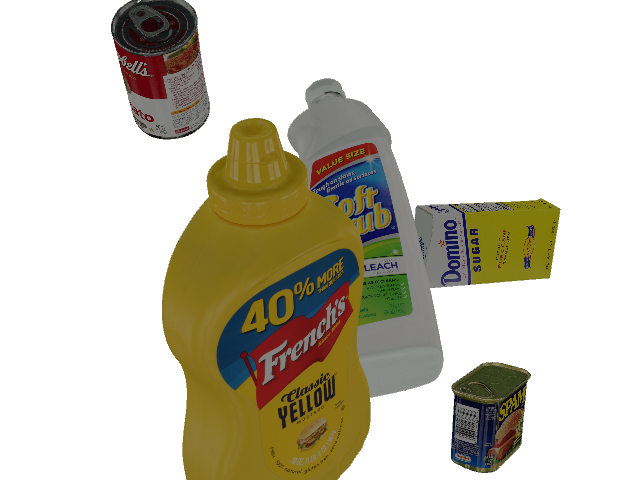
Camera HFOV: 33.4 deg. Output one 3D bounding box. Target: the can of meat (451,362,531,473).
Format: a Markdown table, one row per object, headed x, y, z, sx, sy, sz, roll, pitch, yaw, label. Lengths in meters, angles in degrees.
| x | y | z | sx | sy | sz | roll | pitch | yaw | label |
| --- | --- | --- | --- | --- | --- | --- | --- | --- | --- |
| 0.177 | 0.185 | 1.120 | 0.058 | 0.084 | 0.101 | 11 | 18 | 31 | can of meat |

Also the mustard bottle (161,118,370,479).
| x | y | z | sx | sy | sz | roll | pitch | yaw | label |
| --- | --- | --- | --- | --- | --- | --- | --- | --- | --- |
| -0.022 | 0.034 | 0.470 | 0.096 | 0.192 | 0.058 | -27 | 42 | -30 | mustard bottle |

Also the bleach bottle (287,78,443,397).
| x | y | z | sx | sy | sz | roll | pitch | yaw | label |
| --- | --- | --- | --- | --- | --- | --- | --- | --- | --- |
| 0.015 | -0.012 | 0.772 | 0.102 | 0.251 | 0.068 | -11 | -32 | -1 | bleach bottle |

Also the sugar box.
| x | y | z | sx | sy | sz | roll | pitch | yaw | label |
| --- | --- | --- | --- | --- | --- | --- | --- | --- | --- |
| 0.194 | 0.003 | 1.262 | 0.176 | 0.093 | 0.048 | -5 | 20 | -25 | sugar box |

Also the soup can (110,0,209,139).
| x | y | z | sx | sy | sz | roll | pitch | yaw | label |
| --- | --- | --- | --- | --- | --- | --- | --- | --- | --- |
| -0.128 | -0.140 | 0.872 | 0.068 | 0.068 | 0.102 | 0 | -36 | 2 | soup can |
